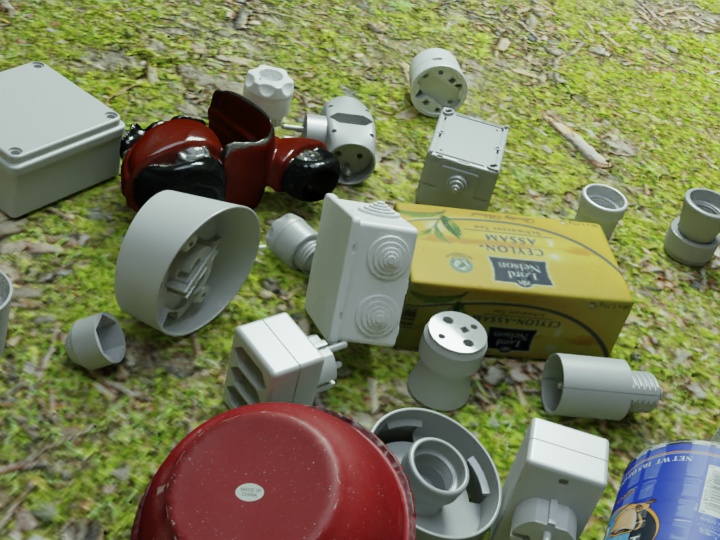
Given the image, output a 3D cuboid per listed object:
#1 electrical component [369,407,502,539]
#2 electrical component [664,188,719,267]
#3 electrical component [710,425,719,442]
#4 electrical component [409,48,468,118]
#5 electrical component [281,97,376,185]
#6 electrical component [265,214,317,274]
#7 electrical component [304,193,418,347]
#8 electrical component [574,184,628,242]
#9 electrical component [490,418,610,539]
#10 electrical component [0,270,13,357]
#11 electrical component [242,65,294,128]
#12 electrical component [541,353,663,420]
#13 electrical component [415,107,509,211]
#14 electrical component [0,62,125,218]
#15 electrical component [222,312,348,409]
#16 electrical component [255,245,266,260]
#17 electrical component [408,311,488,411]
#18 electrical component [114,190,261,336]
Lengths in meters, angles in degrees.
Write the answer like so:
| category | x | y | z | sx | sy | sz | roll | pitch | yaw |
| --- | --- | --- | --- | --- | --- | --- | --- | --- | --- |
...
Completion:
| category | x | y | z | sx | sy | sz | roll | pitch | yaw |
| --- | --- | --- | --- | --- | --- | --- | --- | --- | --- |
| electrical component | 0.033 | 0.134 | 0.651 | 0.099 | 0.064 | 0.099 | 18 | 42 | -17 |
| electrical component | 0.294 | -0.037 | 0.934 | 0.045 | 0.055 | 0.045 | 9 | 38 | -7 |
| electrical component | 0.287 | 0.118 | 0.735 | 0.062 | 0.061 | 0.096 | -24 | 52 | -39 |
| electrical component | 0.074 | -0.184 | 1.047 | 0.055 | 0.055 | 0.047 | 7 | 35 | -9 |
| electrical component | -0.029 | -0.115 | 0.936 | 0.079 | 0.043 | 0.077 | 5 | 39 | -11 |
| electrical component | -0.041 | -0.014 | 0.814 | 0.035 | 0.035 | 0.061 | -25 | 55 | -40 |
| electrical component | 0.000 | 0.000 | 0.748 | 0.048 | 0.099 | 0.099 | 8 | 12 | -16 |
| electrical component | 0.203 | -0.044 | 0.921 | 0.040 | 0.046 | 0.040 | 9 | 38 | -7 |
| electrical component | 0.108 | 0.145 | 0.626 | 0.047 | 0.083 | 0.075 | 17 | 38 | 3 |
| electrical component | -0.267 | 0.027 | 0.666 | 0.099 | 0.064 | 0.099 | 9 | 38 | -7 |
| electrical component | -0.083 | -0.143 | 0.938 | 0.043 | 0.062 | 0.043 | 10 | 38 | -7 |
| electrical component | 0.173 | 0.083 | 0.756 | 0.081 | 0.043 | 0.043 | 6 | 39 | -11 |
| electrical component | 0.086 | -0.085 | 0.921 | 0.062 | 0.061 | 0.096 | 17 | 38 | 3 |
| electrical component | -0.259 | -0.104 | 0.837 | 0.109 | 0.056 | 0.109 | 34 | 42 | 23 |
| electrical component | -0.041 | 0.064 | 0.692 | 0.077 | 0.065 | 0.047 | -16 | 48 | -34 |
| electrical component | -0.111 | -0.022 | 0.797 | 0.078 | 0.040 | 0.040 | -4 | 42 | -21 |
| electrical component | 0.060 | 0.062 | 0.736 | 0.045 | 0.055 | 0.045 | 9 | 38 | -7 |
| electrical component | -0.118 | -0.005 | 0.728 | 0.064 | 0.099 | 0.099 | 19 | 38 | 15 |
